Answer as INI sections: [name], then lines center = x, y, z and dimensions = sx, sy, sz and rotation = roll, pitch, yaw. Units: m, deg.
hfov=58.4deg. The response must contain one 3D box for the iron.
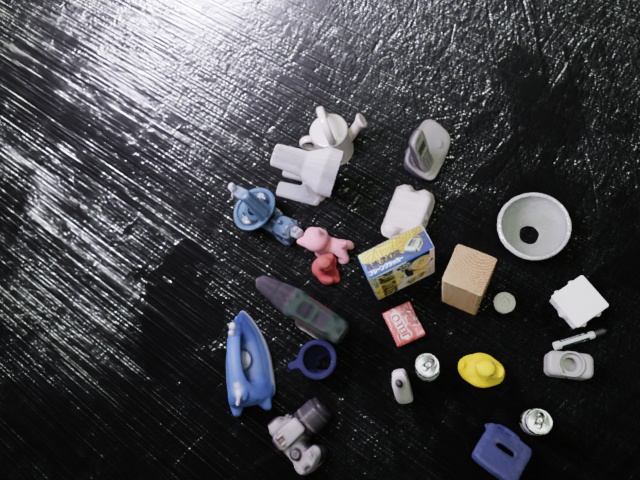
[iron]
center = -0.189, 0.282, 1.368
dimensions = 0.118, 0.142, 0.258
rotation = -14, 70, 7

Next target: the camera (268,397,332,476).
[camera]
center = -0.031, 0.439, 1.308
dimensions = 0.137, 0.101, 0.143
rotation = -42, 69, -4

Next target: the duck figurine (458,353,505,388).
[duck figurine]
center = 0.364, 0.290, 1.286
dimensions = 0.104, 0.086, 0.077
rotation = 10, 75, 14

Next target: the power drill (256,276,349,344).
[power drill]
center = -0.032, 0.170, 1.338
dimensions = 0.229, 0.209, 0.076
rotation = 28, 80, 18

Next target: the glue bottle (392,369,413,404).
[glue bottle]
center = 0.179, 0.321, 1.266
dimensions = 0.037, 0.173, 0.078
rotation = -14, 70, 7

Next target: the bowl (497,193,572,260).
[bowl]
center = 0.505, -0.024, 1.366
dimensions = 0.167, 0.075, 0.167
rotation = -3, 72, 10

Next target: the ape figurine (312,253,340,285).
[ape figurine]
center = 0.013, 0.066, 1.425
dimensions = 0.076, 0.092, 0.078
rotation = 21, 78, 17

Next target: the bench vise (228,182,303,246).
[bench vise]
center = -0.136, -0.079, 1.433
dimensions = 0.207, 0.220, 0.121
rotation = 10, 75, 14

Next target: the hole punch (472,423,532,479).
[hole punch]
center = 0.388, 0.454, 1.226
dimensions = 0.108, 0.091, 0.101
rotation = 32, 81, 19

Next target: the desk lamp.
[desk lamp]
center = -0.032, -0.166, 1.444
dimensions = 0.202, 0.214, 0.118
rotation = 13, 75, 15

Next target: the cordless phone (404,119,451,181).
[cordless phone]
center = 0.265, -0.245, 1.426
dimensions = 0.094, 0.185, 0.148
rotation = 20, 77, 17

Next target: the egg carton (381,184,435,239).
[egg carton]
center = 0.222, -0.063, 1.438
dimensions = 0.107, 0.069, 0.150
rotation = 17, 76, 16

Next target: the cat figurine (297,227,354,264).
[cat figurine]
center = 0.013, 0.005, 1.431
dimensions = 0.127, 0.118, 0.067
rotation = 12, 75, 15

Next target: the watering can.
[watering can]
center = 0.032, -0.279, 1.478
dimensions = 0.173, 0.194, 0.100
rotation = -37, 69, -2

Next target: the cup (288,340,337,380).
[cup]
center = -0.011, 0.291, 1.355
dimensions = 0.117, 0.095, 0.091
rotation = -16, 70, 6
